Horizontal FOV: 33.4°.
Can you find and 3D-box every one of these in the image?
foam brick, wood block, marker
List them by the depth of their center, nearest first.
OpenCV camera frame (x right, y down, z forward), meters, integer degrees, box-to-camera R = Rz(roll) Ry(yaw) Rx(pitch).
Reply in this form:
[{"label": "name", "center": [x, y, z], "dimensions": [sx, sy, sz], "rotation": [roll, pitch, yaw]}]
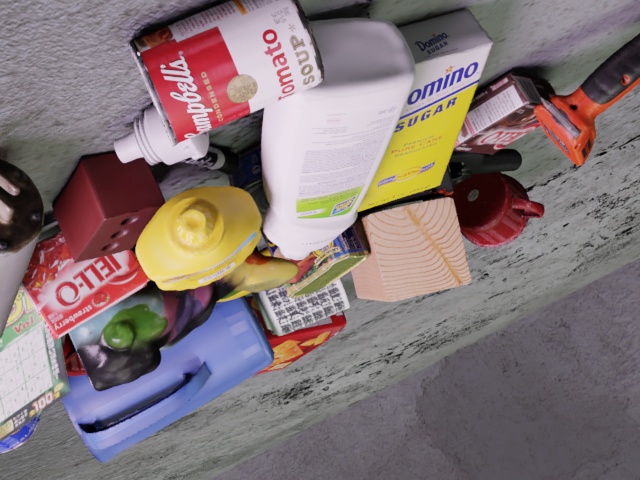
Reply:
[{"label": "foam brick", "center": [-0.160, -0.026, 0.804], "dimensions": [0.052, 0.051, 0.078], "rotation": [-14, 162, -36]}, {"label": "marker", "center": [-0.095, -0.067, 0.827], "dimensions": [0.020, 0.020, 0.121], "rotation": [-30, 165, 19]}, {"label": "wood block", "center": [0.087, 0.012, 1.147], "dimensions": [0.090, 0.091, 0.206], "rotation": [-13, 179, -7]}]

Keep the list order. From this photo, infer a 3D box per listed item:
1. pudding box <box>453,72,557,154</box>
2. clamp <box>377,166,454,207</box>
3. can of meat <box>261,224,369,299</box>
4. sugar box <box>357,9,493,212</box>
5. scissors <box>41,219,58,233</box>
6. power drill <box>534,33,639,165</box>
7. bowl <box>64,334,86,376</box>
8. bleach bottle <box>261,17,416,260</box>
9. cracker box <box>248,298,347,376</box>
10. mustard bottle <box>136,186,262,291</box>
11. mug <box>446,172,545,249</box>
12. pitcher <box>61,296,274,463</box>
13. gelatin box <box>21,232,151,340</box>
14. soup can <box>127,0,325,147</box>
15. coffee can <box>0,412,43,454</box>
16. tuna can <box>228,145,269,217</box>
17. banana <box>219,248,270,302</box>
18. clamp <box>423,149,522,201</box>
[{"label": "pudding box", "center": [0.177, -0.121, 1.040], "dimensions": [0.090, 0.039, 0.113], "rotation": [-32, 164, 28]}, {"label": "clamp", "center": [0.047, -0.061, 1.009], "dimensions": [0.165, 0.036, 0.209], "rotation": [-30, 155, 31]}, {"label": "can of meat", "center": [-0.007, 0.001, 1.085], "dimensions": [0.057, 0.084, 0.102], "rotation": [-9, 159, -47]}, {"label": "sugar box", "center": [0.071, -0.099, 0.858], "dimensions": [0.093, 0.048, 0.176], "rotation": [-19, 153, -20]}, {"label": "scissors", "center": [-0.285, 0.028, 0.863], "dimensions": [0.201, 0.016, 0.096], "rotation": [-22, 167, -10]}, {"label": "power drill", "center": [0.293, -0.156, 1.002], "dimensions": [0.188, 0.057, 0.184], "rotation": [-45, 160, 10]}, {"label": "bowl", "center": [-0.204, 0.085, 1.119], "dimensions": [0.162, 0.055, 0.162], "rotation": [-23, 165, -7]}, {"label": "bleach bottle", "center": [-0.006, -0.058, 0.808], "dimensions": [0.102, 0.068, 0.251], "rotation": [-9, 151, -18]}, {"label": "cracker box", "center": [-0.091, 0.137, 1.456], "dimensions": [0.213, 0.072, 0.164], "rotation": [-7, 157, -48]}, {"label": "mustard bottle", "center": [-0.091, -0.002, 0.805], "dimensions": [0.096, 0.058, 0.192], "rotation": [-26, 177, -6]}, {"label": "mug", "center": [0.202, -0.040, 1.244], "dimensions": [0.117, 0.093, 0.081], "rotation": [9, 175, 25]}, {"label": "pitcher", "center": [-0.179, 0.154, 1.248], "dimensions": [0.242, 0.149, 0.145], "rotation": [-27, 154, -4]}, {"label": "gelatin box", "center": [-0.192, 0.026, 0.855], "dimensions": [0.089, 0.073, 0.030], "rotation": [-32, 179, -19]}, {"label": "soup can", "center": [-0.056, -0.107, 0.649], "dimensions": [0.102, 0.068, 0.068], "rotation": [-23, 166, -6]}, {"label": "coffee can", "center": [-0.337, 0.154, 1.053], "dimensions": [0.102, 0.103, 0.140], "rotation": [-22, 166, -9]}, {"label": "tuna can", "center": [-0.035, -0.046, 0.915], "dimensions": [0.086, 0.034, 0.086], "rotation": [-8, 150, -5]}, {"label": "banana", "center": [-0.052, 0.025, 1.176], "dimensions": [0.198, 0.037, 0.069], "rotation": [-28, 178, 7]}, {"label": "clamp", "center": [0.154, -0.082, 1.140], "dimensions": [0.120, 0.039, 0.171], "rotation": [-28, 165, 8]}]
